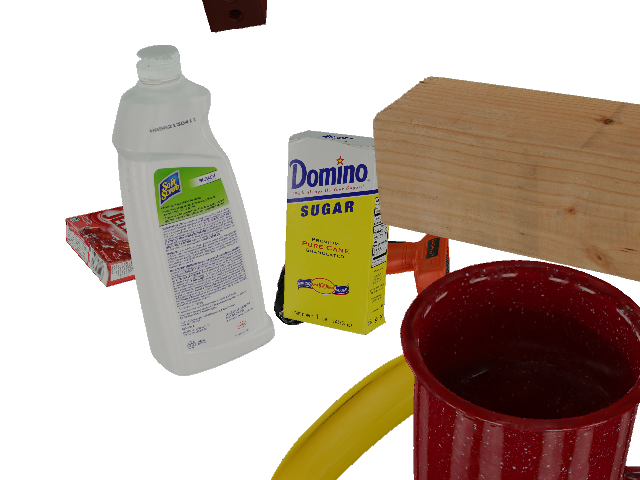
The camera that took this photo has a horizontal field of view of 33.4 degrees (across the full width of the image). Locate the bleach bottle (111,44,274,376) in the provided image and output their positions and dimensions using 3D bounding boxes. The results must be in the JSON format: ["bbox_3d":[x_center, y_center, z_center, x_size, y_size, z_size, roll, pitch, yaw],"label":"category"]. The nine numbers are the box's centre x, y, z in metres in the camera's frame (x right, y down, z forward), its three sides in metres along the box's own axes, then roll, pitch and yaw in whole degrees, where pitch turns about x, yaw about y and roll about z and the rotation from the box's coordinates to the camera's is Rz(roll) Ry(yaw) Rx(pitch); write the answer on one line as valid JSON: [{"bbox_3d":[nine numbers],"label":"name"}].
[{"bbox_3d":[-0.098,-0.025,0.806,0.102,0.251,0.068,-22,32,-29],"label":"bleach bottle"}]

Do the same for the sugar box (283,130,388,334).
[{"bbox_3d":[0.015,-0.009,0.985,0.093,0.176,0.048,9,18,28],"label":"sugar box"}]

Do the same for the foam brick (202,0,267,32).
[{"bbox_3d":[-0.081,-0.234,0.956,0.053,0.051,0.078,-8,-41,6],"label":"foam brick"}]

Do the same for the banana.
[{"bbox_3d":[0.028,0.128,0.714,0.037,0.197,0.069,48,-6,44],"label":"banana"}]

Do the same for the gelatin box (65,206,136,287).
[{"bbox_3d":[-0.189,0.002,1.007,0.073,0.030,0.089,-15,39,-34],"label":"gelatin box"}]

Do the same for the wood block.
[{"bbox_3d":[0.150,-0.049,0.755,0.206,0.090,0.090,14,35,32],"label":"wood block"}]

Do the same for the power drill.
[{"bbox_3d":[0.048,0.037,1.193,0.188,0.057,0.184,1,29,11],"label":"power drill"}]

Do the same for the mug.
[{"bbox_3d":[0.089,0.068,0.406,0.117,0.081,0.093,6,36,11],"label":"mug"}]
